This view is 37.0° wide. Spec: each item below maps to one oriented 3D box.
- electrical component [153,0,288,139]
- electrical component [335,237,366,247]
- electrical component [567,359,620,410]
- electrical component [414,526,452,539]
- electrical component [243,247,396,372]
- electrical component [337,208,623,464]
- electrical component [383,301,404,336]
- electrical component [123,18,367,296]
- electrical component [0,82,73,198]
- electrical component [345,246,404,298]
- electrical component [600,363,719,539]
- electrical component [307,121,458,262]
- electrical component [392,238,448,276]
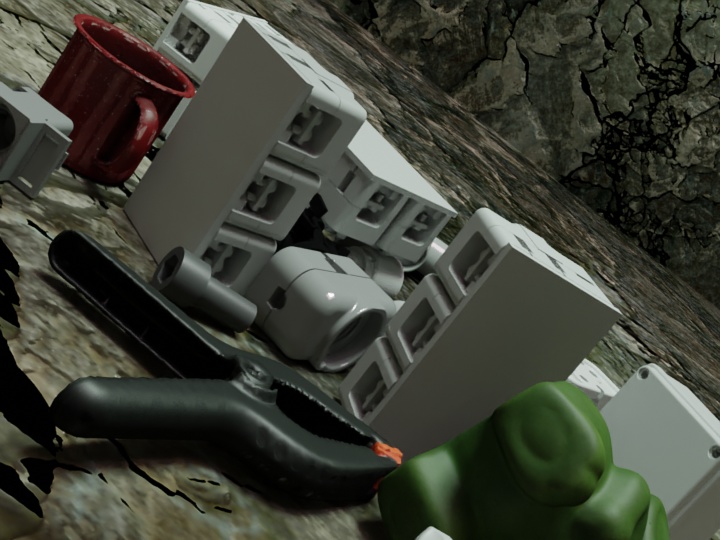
[{"bbox_3d":[-0.124,-0.172,0.966,0.060,0.105,0.186,39,15,8],"label":"electrical component"},{"bbox_3d":[-0.006,-0.055,0.983,0.074,0.052,0.138,34,15,-8],"label":"electrical component"},{"bbox_3d":[0.161,0.103,0.868,0.095,0.059,0.053,21,22,-46],"label":"electrical component"},{"bbox_3d":[0.042,0.152,0.490,0.062,0.043,0.043,40,15,8],"label":"electrical component"},{"bbox_3d":[-0.022,0.027,0.699,0.059,0.053,0.095,45,17,27],"label":"electrical component"},{"bbox_3d":[0.067,0.049,0.644,0.089,0.150,0.061,29,18,-26],"label":"electrical component"},{"bbox_3d":[0.036,0.052,0.775,0.062,0.048,0.048,30,15,-48],"label":"electrical component"},{"bbox_3d":[-0.072,-0.066,0.679,0.062,0.150,0.089,19,23,-45],"label":"electrical component"},{"bbox_3d":[-0.209,-0.084,0.642,0.081,0.042,0.064,38,12,4],"label":"electrical component"},{"bbox_3d":[0.000,0.000,0.854,0.078,0.040,0.040,22,21,-43],"label":"electrical component"},{"bbox_3d":[0.213,0.143,0.771,0.056,0.108,0.108,30,16,-34],"label":"electrical component"},{"bbox_3d":[-0.021,-0.089,0.869,0.105,0.060,0.186,20,23,-47],"label":"electrical component"},{"bbox_3d":[0.058,-0.019,1.031,0.079,0.044,0.077,35,15,-8],"label":"electrical component"}]
